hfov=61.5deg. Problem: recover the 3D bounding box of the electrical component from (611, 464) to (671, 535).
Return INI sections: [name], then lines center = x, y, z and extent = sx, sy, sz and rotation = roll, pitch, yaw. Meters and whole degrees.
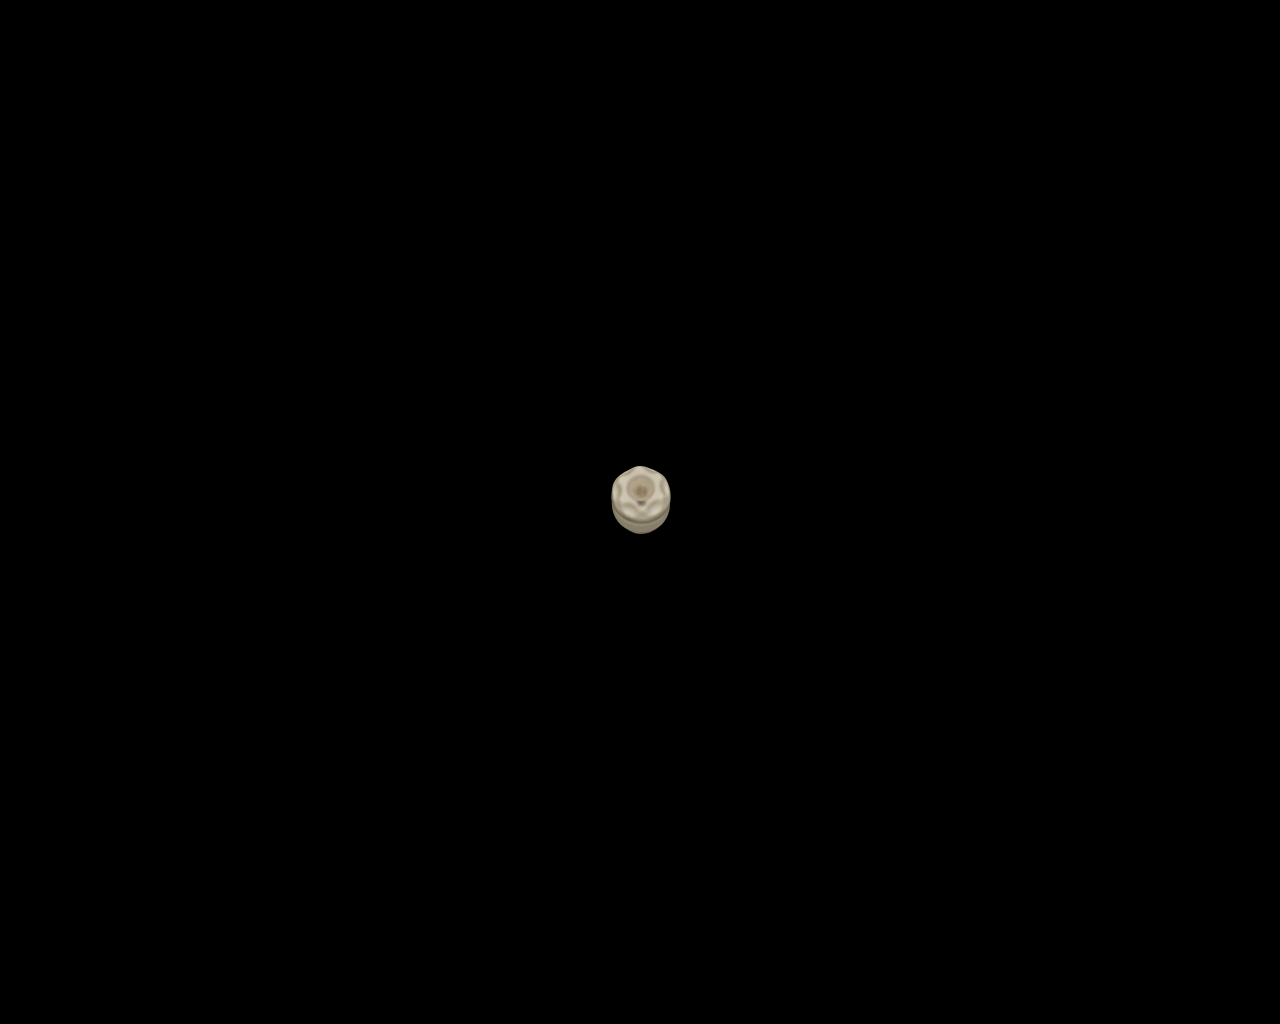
[electrical component]
center = 0.001, -0.003, 0.650
extent = 0.035, 0.035, 0.061
rotation = 0, -23, 0
